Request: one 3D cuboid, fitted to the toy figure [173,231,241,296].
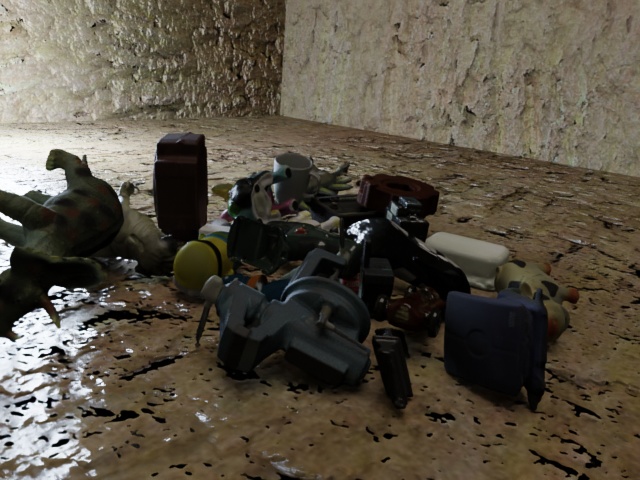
[{"bbox_3d":[-0.177,0.029,0.876,0.082,0.089,0.180,-2,18,19],"label":"toy figure"}]

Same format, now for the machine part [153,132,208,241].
[{"bbox_3d":[-0.281,-0.112,1.097,0.087,0.200,0.201,0,19,-7],"label":"machine part"}]

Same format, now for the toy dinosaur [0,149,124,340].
[{"bbox_3d":[-0.367,-0.028,0.799,0.192,0.131,0.405,32,30,-10],"label":"toy dinosaur"}]

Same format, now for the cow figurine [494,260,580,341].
[{"bbox_3d":[0.326,0.090,0.836,0.127,0.085,0.195,10,20,-4],"label":"cow figurine"}]

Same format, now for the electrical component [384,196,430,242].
[{"bbox_3d":[0.159,-0.013,1.020,0.058,0.134,0.115,4,19,-11],"label":"electrical component"}]

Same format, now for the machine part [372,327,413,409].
[{"bbox_3d":[0.088,0.142,0.647,0.039,0.084,0.139,-21,3,9],"label":"machine part"}]

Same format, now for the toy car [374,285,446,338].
[{"bbox_3d":[0.148,0.095,0.780,0.089,0.053,0.202,11,7,26],"label":"toy car"}]

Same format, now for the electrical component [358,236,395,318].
[{"bbox_3d":[0.085,0.054,0.826,0.048,0.119,0.075,4,16,-3],"label":"electrical component"}]

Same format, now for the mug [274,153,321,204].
[{"bbox_3d":[-0.052,-0.123,1.177,0.110,0.107,0.081,19,35,10],"label":"mug"}]

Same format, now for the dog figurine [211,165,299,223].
[{"bbox_3d":[-0.162,-0.078,1.122,0.219,0.108,0.191,-6,17,39],"label":"dog figurine"}]

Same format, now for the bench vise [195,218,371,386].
[{"bbox_3d":[-0.026,0.078,0.689,0.224,0.128,0.241,17,38,12],"label":"bench vise"}]

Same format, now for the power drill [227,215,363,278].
[{"bbox_3d":[-0.057,0.008,0.883,0.232,0.086,0.207,19,3,32],"label":"power drill"}]

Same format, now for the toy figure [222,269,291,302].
[{"bbox_3d":[-0.078,0.082,0.796,0.155,0.057,0.064,7,12,22],"label":"toy figure"}]

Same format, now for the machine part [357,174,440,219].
[{"bbox_3d":[0.173,-0.099,1.182,0.179,0.056,0.179,8,22,-3],"label":"machine part"}]

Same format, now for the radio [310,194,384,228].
[{"bbox_3d":[0.095,-0.053,1.209,0.229,0.073,0.131,-5,26,-33],"label":"radio"}]

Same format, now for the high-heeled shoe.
[{"bbox_3d":[0.152,0.035,0.943,0.145,0.086,0.249,32,-1,-34],"label":"high-heeled shoe"}]

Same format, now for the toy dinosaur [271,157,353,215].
[{"bbox_3d":[-0.035,-0.116,1.335,0.199,0.104,0.471,20,34,27],"label":"toy dinosaur"}]

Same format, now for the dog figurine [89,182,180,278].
[{"bbox_3d":[-0.342,0.009,0.907,0.172,0.121,0.191,-34,49,-9],"label":"dog figurine"}]

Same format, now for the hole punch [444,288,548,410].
[{"bbox_3d":[0.210,0.120,0.650,0.092,0.142,0.116,3,5,-11],"label":"hole punch"}]

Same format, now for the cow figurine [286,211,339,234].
[{"bbox_3d":[-0.001,-0.005,1.058,0.168,0.068,0.098,14,26,35],"label":"cow figurine"}]
